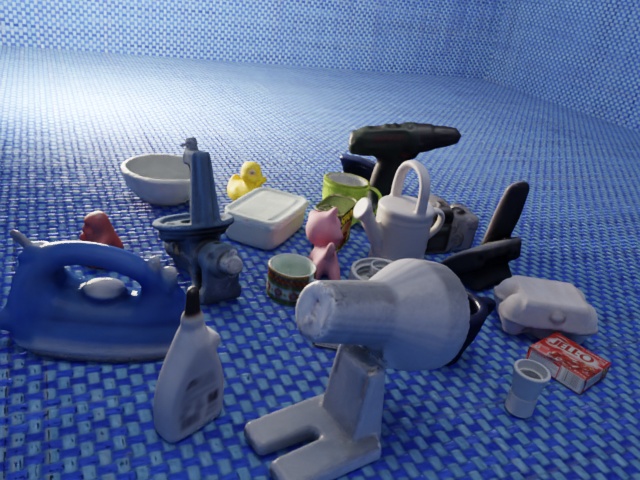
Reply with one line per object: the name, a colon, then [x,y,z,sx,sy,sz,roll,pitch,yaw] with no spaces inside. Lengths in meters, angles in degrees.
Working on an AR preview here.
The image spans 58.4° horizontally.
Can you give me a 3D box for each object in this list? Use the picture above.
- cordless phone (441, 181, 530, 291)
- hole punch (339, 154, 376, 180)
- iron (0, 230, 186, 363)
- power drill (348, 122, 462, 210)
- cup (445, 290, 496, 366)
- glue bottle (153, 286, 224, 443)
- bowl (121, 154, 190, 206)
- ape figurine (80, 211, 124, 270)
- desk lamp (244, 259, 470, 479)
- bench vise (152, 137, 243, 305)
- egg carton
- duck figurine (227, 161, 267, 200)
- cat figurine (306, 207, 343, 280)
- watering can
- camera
cordless phone: [0.297,-0.015,1.004,0.148,0.185,0.093,-14,34,-39]
hole punch: [0.099,-0.164,1.362,0.108,0.091,0.101,18,27,19]
iron: [-0.260,0.064,0.712,0.258,0.141,0.118,6,25,-5]
power drill: [0.168,-0.155,1.229,0.229,0.208,0.075,9,25,1]
cup: [0.185,0.121,0.789,0.118,0.095,0.091,-4,28,-26]
glue bottle: [-0.132,0.123,0.591,0.037,0.173,0.078,26,30,33]
bowl: [-0.309,-0.112,1.142,0.167,0.075,0.167,7,25,-3]
ape figurine: [-0.342,-0.002,0.881,0.076,0.092,0.077,3,26,-12]
desk lamp: [0.040,0.127,0.592,0.204,0.213,0.117,-11,31,-35]
bench vise: [-0.161,-0.030,0.848,0.206,0.220,0.122,25,30,30]
egg carton: [0.350,0.109,0.896,0.150,0.069,0.107,8,25,-1]
duck figurine: [-0.150,-0.125,1.206,0.104,0.086,0.078,28,32,35]
cat figurine: [0.009,0.003,0.952,0.067,0.118,0.127,5,26,-8]
watering can: [0.144,-0.043,1.003,0.173,0.194,0.100,-17,35,-42]
camera: [0.223,-0.046,1.145,0.143,0.101,0.136,-3,28,-24]
